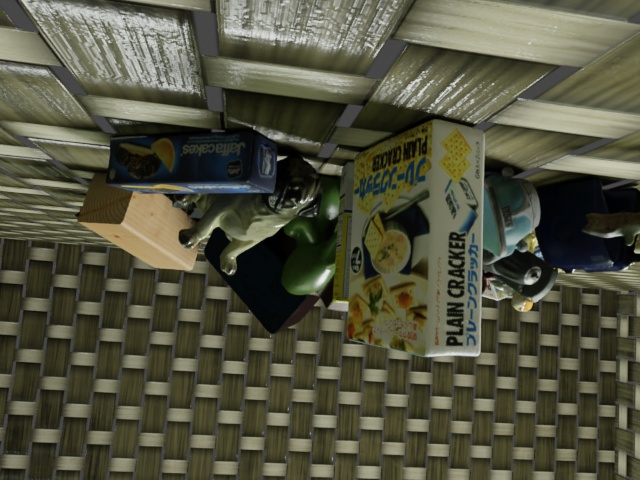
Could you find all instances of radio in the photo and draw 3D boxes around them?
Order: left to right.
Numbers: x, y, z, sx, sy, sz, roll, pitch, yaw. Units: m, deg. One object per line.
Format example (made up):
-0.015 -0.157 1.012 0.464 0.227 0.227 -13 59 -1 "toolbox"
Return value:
-0.103 0.048 0.970 0.230 0.131 0.073 46 -148 21 "radio"

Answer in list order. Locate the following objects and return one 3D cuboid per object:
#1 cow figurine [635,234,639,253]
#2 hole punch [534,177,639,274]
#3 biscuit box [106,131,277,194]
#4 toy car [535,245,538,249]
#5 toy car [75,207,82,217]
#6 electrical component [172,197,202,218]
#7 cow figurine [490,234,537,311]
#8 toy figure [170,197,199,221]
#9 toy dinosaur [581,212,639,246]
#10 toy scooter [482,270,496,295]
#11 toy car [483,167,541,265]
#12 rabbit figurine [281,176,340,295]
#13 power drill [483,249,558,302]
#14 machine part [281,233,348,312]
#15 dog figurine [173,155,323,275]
0.559 -0.010 0.760 0.195 0.085 0.127 4 180 10 "cow figurine"
0.340 -0.019 0.701 0.092 0.115 0.142 16 169 -23 "hole punch"
-0.150 -0.087 0.623 0.203 0.059 0.062 1 173 24 "biscuit box"
0.355 0.001 1.082 0.073 0.056 0.202 -13 -177 -31 "toy car"
-0.391 -0.059 1.098 0.202 0.053 0.089 1 -176 -4 "toy car"
-0.167 -0.065 0.861 0.134 0.058 0.115 6 172 -17 "electrical component"
0.342 0.040 0.952 0.098 0.167 0.068 4 162 42 "cow figurine"
-0.246 -0.052 1.031 0.155 0.064 0.058 9 -149 -2 "toy figure"
0.514 0.026 0.574 0.472 0.198 0.105 6 177 -1 "toy dinosaur"
0.250 0.085 1.010 0.184 0.075 0.135 -5 168 -31 "toy scooter"
0.222 -0.034 0.681 0.103 0.109 0.162 -13 -176 -5 "toy car"
-0.002 -0.002 0.791 0.159 0.170 0.121 3 174 22 "rabbit figurine"
0.279 0.029 0.820 0.207 0.086 0.232 20 -165 -38 "power drill"
0.049 0.025 0.929 0.201 0.201 0.087 7 129 -33 "machine part"
-0.083 -0.068 0.709 0.190 0.172 0.121 -33 144 21 "dog figurine"
